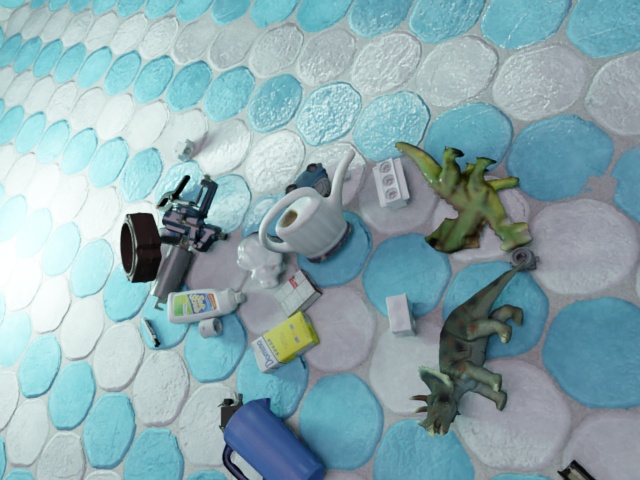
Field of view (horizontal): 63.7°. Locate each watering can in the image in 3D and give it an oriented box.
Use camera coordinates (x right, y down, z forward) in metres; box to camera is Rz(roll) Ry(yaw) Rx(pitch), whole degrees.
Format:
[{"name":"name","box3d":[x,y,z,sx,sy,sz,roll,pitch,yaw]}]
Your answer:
[{"name":"watering can","box3d":[0.004,-0.068,1.353,0.345,0.221,0.106,-38,39,12]}]

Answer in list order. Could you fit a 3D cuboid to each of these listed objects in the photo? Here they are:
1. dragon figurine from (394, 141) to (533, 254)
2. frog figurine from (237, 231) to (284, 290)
[{"name":"dragon figurine","box3d":[0.324,-0.088,1.251,0.413,0.121,0.243,22,91,35]},{"name":"frog figurine","box3d":[-0.170,0.060,1.463,0.137,0.120,0.163,-8,54,7]}]
